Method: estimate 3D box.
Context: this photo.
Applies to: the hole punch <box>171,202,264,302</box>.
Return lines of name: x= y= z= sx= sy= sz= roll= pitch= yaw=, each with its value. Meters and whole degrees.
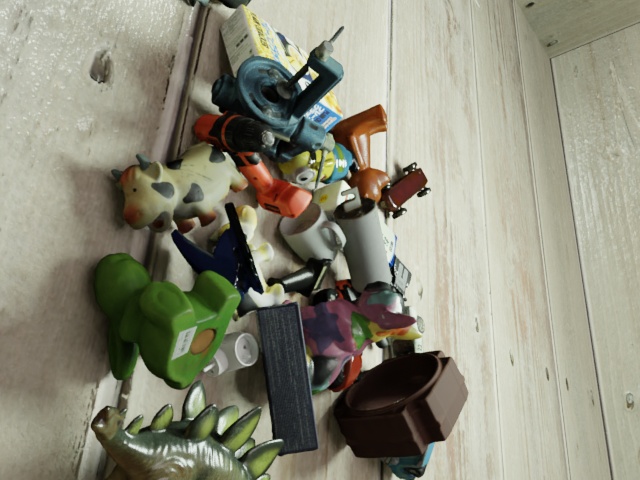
hole punch: x=-0.130 y=0.027 z=0.705 sx=0.092 sy=0.142 sz=0.116 roll=-22 pitch=77 yaw=-11

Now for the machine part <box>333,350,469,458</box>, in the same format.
machine part: x=0.139 y=0.279 z=0.936 sx=0.201 sy=0.202 sz=0.087 roll=-35 pitch=103 yaw=-52

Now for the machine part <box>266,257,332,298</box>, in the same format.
machine part: x=-0.036 y=0.070 z=0.896 sx=0.039 sy=0.084 sz=0.139 roll=44 pitch=36 yaw=24

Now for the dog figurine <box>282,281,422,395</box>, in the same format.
dog figurine: x=0.045 y=0.156 z=0.831 sx=0.108 sy=0.219 sz=0.191 roll=59 pitch=33 yaw=-55

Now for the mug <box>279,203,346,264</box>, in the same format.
mug: x=-0.002 y=-0.003 z=0.946 sx=0.107 sy=0.110 sz=0.081 roll=59 pitch=41 yaw=-39

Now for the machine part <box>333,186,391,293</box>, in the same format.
machine part: x=0.080 y=0.011 z=0.975 sx=0.079 sy=0.079 sz=0.242 roll=-54 pitch=138 yaw=-47

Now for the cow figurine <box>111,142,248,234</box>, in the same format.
cow figurine: x=-0.194 y=-0.075 z=0.737 sx=0.127 sy=0.085 sz=0.195 roll=58 pitch=37 yaw=-17

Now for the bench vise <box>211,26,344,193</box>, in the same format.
bench vise: x=-0.038 y=-0.209 z=0.818 sx=0.223 sy=0.240 sz=0.129 roll=33 pitch=53 yaw=-21

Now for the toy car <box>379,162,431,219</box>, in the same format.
toy car: x=0.201 y=-0.121 z=1.288 sx=0.089 sy=0.053 sz=0.202 roll=57 pitch=43 yaw=-5

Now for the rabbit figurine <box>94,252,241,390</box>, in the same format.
rabbit figurine: x=-0.197 y=0.085 z=0.637 sx=0.121 sy=0.170 sz=0.159 roll=-24 pitch=138 yaw=-51

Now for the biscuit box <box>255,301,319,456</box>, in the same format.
biscuit box: x=-0.046 y=0.190 z=0.748 sx=0.059 sy=0.063 sz=0.202 roll=131 pitch=-49 yaw=-85

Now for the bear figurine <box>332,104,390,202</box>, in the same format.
bear figurine: x=0.102 y=-0.162 z=1.117 sx=0.120 sy=0.132 sz=0.195 roll=11 pitch=58 yaw=-81

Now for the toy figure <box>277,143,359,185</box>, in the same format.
toy figure: x=-0.006 y=-0.149 z=1.011 sx=0.180 sy=0.082 sz=0.089 roll=-13 pitch=67 yaw=-46

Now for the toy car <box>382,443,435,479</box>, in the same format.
toy car: x=0.151 y=0.374 z=0.993 sx=0.161 sy=0.103 sz=0.109 roll=100 pitch=16 yaw=-56

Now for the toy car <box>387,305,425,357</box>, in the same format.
toy car: x=0.181 y=0.237 z=1.112 sx=0.056 sy=0.074 sz=0.201 roll=19 pitch=63 yaw=-51

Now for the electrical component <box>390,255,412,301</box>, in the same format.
electrical component: x=0.163 y=0.071 z=1.174 sx=0.074 sy=0.048 sz=0.119 roll=48 pitch=45 yaw=-31

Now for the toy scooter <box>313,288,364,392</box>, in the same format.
toy scooter: x=0.047 y=0.181 z=0.963 sx=0.135 sy=0.075 sz=0.184 roll=25 pitch=54 yaw=-46

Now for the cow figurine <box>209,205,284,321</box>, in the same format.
cow figurine: x=-0.123 y=0.033 z=0.807 sx=0.098 sy=0.068 sz=0.167 roll=-14 pitch=86 yaw=-43

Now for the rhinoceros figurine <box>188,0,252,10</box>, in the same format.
rhinoceros figurine: x=-0.194 y=-0.436 z=0.889 sx=0.190 sy=0.073 sz=0.112 roll=-7 pitch=93 yaw=-55

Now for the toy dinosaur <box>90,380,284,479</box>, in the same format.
toy dinosaur: x=-0.128 y=0.291 z=0.619 sx=0.198 sy=0.105 sz=0.470 roll=-50 pitch=144 yaw=-30
